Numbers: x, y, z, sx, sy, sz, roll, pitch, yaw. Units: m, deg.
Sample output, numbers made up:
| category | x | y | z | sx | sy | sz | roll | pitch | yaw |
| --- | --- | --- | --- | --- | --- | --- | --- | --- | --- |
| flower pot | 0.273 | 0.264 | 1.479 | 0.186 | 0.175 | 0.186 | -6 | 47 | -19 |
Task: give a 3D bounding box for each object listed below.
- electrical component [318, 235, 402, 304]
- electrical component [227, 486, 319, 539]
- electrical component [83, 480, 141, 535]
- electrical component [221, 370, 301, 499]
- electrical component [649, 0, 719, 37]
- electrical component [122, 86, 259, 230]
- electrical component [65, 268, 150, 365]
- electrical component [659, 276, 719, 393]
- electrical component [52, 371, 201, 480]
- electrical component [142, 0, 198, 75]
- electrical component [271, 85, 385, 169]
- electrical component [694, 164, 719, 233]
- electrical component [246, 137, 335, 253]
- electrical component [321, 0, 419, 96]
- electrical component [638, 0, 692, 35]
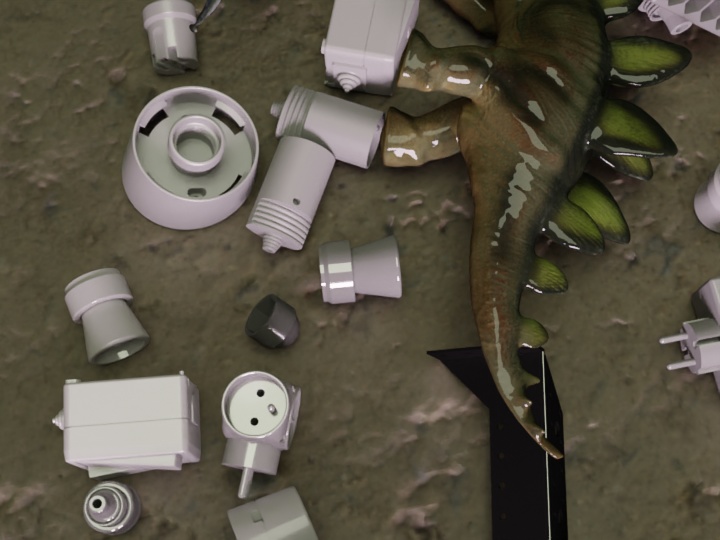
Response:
| category | x | y | z | sx | sy | sz | roll | pitch | yaw |
| --- | --- | --- | --- | --- | --- | --- | --- | --- | --- |
| electrical component | 0.000 | 0.000 | 0.761 | 0.055 | 0.045 | 0.045 | -6 | 74 | -1 |
| electrical component | -0.055 | 0.174 | 0.706 | 0.047 | 0.055 | 0.055 | -23 | 75 | -9 |
| electrical component | -0.166 | 0.156 | 0.708 | 0.035 | 0.061 | 0.035 | 0 | 74 | 0 |
| electrical component | -0.069 | 0.112 | 0.712 | 0.044 | 0.077 | 0.079 | 10 | 75 | 4 |
| electrical component | 0.242 | -0.220 | 0.774 | 0.083 | 0.047 | 0.075 | 13 | 51 | -33 |
| electrical component | -0.123 | -0.083 | 0.788 | 0.099 | 0.064 | 0.099 | 4 | 72 | -13 |
| electrical component | -0.178 | 0.032 | 0.753 | 0.045 | 0.045 | 0.055 | -24 | 75 | -6 |
| electrical component | 0.246 | 0.051 | 0.743 | 0.076 | 0.047 | 0.083 | -11 | 74 | -3 |
| electrical component | -0.158 | 0.107 | 0.722 | 0.096 | 0.061 | 0.061 | -4 | 74 | -1 |
| electrical component | -0.143 | -0.176 | 0.816 | 0.040 | 0.040 | 0.046 | -9 | 79 | -2 |
| electrical component | -0.027 | -0.107 | 0.793 | 0.081 | 0.043 | 0.043 | 18 | 75 | 6 |
| electrical component | 0.269 | -0.055 | 0.769 | 0.045 | 0.055 | 0.045 | 0 | 74 | 0 |
| electrical component | -0.052 | -0.050 | 0.776 | 0.043 | 0.043 | 0.081 | 19 | 75 | 6 |
| electrical component | 0.008 | -0.175 | 0.802 | 0.061 | 0.061 | 0.096 | 10 | 74 | 3 |
| electrical component | 0.232 | -0.210 | 0.820 | 0.043 | 0.043 | 0.062 | -21 | 76 | -6 |
